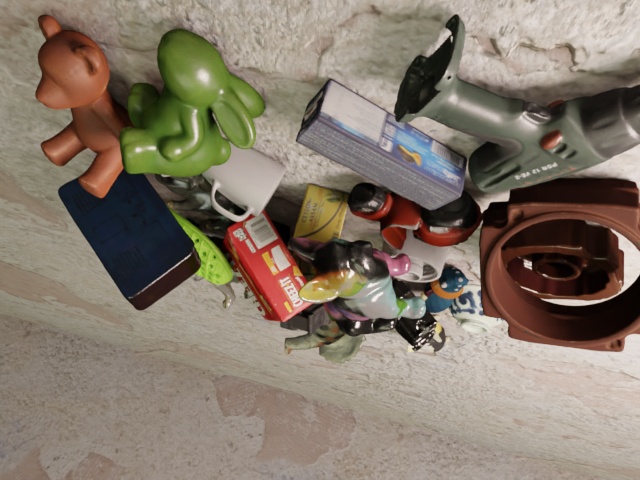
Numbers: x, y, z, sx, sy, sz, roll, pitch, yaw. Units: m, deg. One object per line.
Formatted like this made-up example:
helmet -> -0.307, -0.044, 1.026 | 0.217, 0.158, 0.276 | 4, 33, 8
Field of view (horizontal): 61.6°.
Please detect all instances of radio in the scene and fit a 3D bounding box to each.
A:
radio -> -0.300, -0.017, 0.857 | 0.230, 0.131, 0.073 | 51, 164, 16

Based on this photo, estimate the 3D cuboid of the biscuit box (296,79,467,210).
biscuit box -> 0.076, -0.105, 0.631 | 0.202, 0.059, 0.063 | 25, 153, -19

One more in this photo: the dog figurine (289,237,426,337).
dog figurine -> 0.031, 0.063, 0.753 | 0.219, 0.108, 0.191 | 15, 147, -41

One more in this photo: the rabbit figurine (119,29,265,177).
rabbit figurine -> -0.146, -0.150, 0.613 | 0.159, 0.121, 0.170 | 17, 141, -11

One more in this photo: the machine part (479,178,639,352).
machine part -> 0.299, 0.031, 0.648 | 0.202, 0.087, 0.200 | 3, 120, 24

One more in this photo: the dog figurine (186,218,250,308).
dog figurine -> -0.190, 0.017, 1.031 | 0.172, 0.121, 0.190 | -34, 114, 20

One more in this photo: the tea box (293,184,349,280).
tea box -> -0.002, -0.003, 0.855 | 0.068, 0.098, 0.169 | 14, 154, 2

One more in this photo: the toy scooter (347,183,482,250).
toy scooter -> 0.134, -0.025, 0.752 | 0.184, 0.075, 0.135 | 9, 155, 23

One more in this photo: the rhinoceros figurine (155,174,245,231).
rhinoceros figurine -> -0.182, -0.081, 0.826 | 0.112, 0.073, 0.190 | -4, 149, 40

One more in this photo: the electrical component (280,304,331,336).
electrical component -> -0.043, 0.137, 1.028 | 0.119, 0.047, 0.075 | 15, -157, 36

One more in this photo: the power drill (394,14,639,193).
power drill -> 0.190, -0.127, 0.507 | 0.207, 0.086, 0.232 | 16, 160, -19

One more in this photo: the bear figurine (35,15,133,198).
bear figurine -> -0.300, -0.161, 0.664 | 0.120, 0.132, 0.195 | 37, 166, 13

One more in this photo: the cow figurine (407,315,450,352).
cow figurine -> 0.243, 0.209, 1.194 | 0.098, 0.068, 0.167 | 5, 158, 9

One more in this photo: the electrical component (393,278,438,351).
electrical component -> 0.162, 0.139, 1.035 | 0.134, 0.058, 0.114 | 50, 169, 26

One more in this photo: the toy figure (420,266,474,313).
toy figure -> 0.220, 0.086, 0.957 | 0.058, 0.064, 0.154 | 53, 158, 18

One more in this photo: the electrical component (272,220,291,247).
electrical component -> -0.076, -0.012, 0.967 | 0.094, 0.021, 0.063 | 21, 156, 6

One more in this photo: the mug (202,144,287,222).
mug -> -0.117, -0.083, 0.753 | 0.107, 0.109, 0.081 | 32, 158, -3

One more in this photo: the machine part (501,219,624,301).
machine part -> 0.337, 0.028, 0.765 | 0.179, 0.056, 0.179 | 14, 155, 7

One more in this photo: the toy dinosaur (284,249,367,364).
toy dinosaur -> 0.015, 0.155, 1.173 | 0.192, 0.131, 0.404 | -1, 146, -4
